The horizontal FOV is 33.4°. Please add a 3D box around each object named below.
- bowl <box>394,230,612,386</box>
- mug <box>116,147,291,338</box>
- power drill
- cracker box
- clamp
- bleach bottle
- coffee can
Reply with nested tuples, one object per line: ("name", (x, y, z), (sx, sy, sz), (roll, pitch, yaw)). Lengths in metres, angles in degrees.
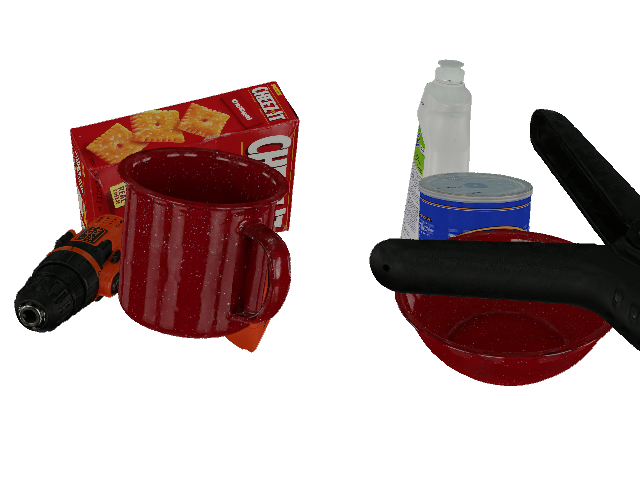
("bowl", (0.135, 0.056, 0.772), (0.162, 0.055, 0.162), (-3, 32, 2))
("mug", (-0.060, 0.006, 0.583), (0.117, 0.081, 0.093), (26, 27, 36))
("power drill", (-0.134, 0.037, 0.866), (0.187, 0.057, 0.184), (12, 24, 6))
("cracker box", (-0.133, -0.057, 1.073), (0.213, 0.072, 0.164), (-15, -38, -19))
("clamp", (0.139, 0.014, 0.493), (0.210, 0.036, 0.164), (33, 50, 33))
("bleach bottle", (0.132, -0.072, 1.182), (0.068, 0.251, 0.102), (0, 25, -10))
("coffee can", (0.140, 0.015, 0.985), (0.103, 0.140, 0.103), (0, 15, 0))
